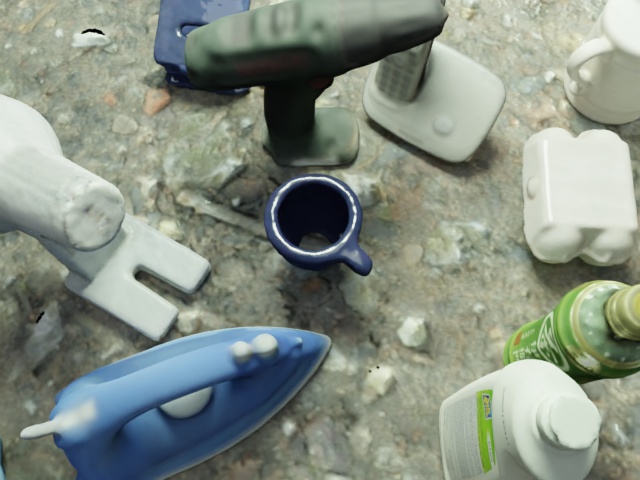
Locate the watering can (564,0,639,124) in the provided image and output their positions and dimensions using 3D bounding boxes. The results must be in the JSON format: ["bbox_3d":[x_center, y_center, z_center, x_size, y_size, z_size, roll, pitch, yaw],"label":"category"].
[{"bbox_3d":[0.338,-0.216,0.582,0.173,0.194,0.100,-42,74,-13],"label":"watering can"}]

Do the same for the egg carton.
[{"bbox_3d":[0.261,-0.045,0.586,0.107,0.069,0.150,3,70,3],"label":"egg carton"}]

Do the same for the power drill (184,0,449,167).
[{"bbox_3d":[-0.005,-0.154,0.560,0.229,0.208,0.075,-3,69,1],"label":"power drill"}]

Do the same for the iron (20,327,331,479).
[{"bbox_3d":[-0.111,0.124,0.494,0.258,0.141,0.118,-23,70,-7],"label":"iron"}]

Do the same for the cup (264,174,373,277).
[{"bbox_3d":[0.005,0.002,0.562,0.117,0.095,0.092,41,76,15],"label":"cup"}]

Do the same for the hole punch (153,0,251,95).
[{"bbox_3d":[-0.130,-0.231,0.655,0.108,0.091,0.101,9,70,5],"label":"hole punch"}]

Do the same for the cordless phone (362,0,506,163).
[{"bbox_3d":[0.120,-0.173,0.576,0.147,0.185,0.094,30,73,12],"label":"cordless phone"}]

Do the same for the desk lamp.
[{"bbox_3d":[-0.223,-0.020,0.513,0.203,0.213,0.118,27,73,11],"label":"desk lamp"}]

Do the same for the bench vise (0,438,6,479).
[{"bbox_3d":[-0.283,0.237,0.414,0.121,0.220,0.207,-34,72,-10],"label":"bench vise"}]
